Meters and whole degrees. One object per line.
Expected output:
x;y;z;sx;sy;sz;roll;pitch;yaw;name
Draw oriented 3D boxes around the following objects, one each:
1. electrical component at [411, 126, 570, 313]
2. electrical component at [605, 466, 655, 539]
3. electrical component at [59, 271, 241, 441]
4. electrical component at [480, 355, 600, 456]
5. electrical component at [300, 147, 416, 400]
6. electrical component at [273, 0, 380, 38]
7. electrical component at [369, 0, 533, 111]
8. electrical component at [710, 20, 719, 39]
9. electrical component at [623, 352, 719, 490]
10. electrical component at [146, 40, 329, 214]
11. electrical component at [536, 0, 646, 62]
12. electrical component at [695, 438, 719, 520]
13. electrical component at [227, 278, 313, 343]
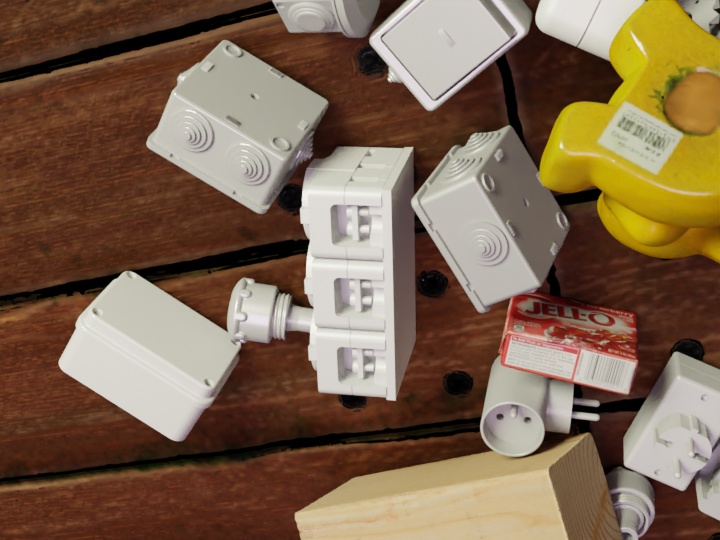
0.088;-0.035;0.692;0.048;0.099;0.099;-23;107;35;electrical component
0.193;0.176;0.783;0.043;0.062;0.043;5;115;11;electrical component
-0.154;0.062;0.802;0.113;0.078;0.057;33;120;-3;electrical component
0.128;0.094;0.752;0.079;0.077;0.043;6;115;10;electrical component
0.000;0.000;0.732;0.062;0.089;0.150;3;115;11;electrical component
-0.019;-0.183;0.660;0.051;0.080;0.080;3;115;17;electrical component
0.052;-0.146;0.670;0.096;0.061;0.061;-37;102;24;electrical component
0.302;-0.150;0.612;0.105;0.060;0.186;44;116;-9;electrical component
0.222;0.114;0.741;0.047;0.075;0.083;23;117;2;electrical component
-0.077;-0.096;0.702;0.100;0.099;0.048;31;130;-2;electrical component
0.144;-0.181;0.637;0.059;0.053;0.095;24;117;1;electrical component
0.287;0.153;0.755;0.089;0.055;0.050;26;117;0;electrical component
-0.064;0.033;0.788;0.062;0.048;0.048;9;116;1;electrical component
